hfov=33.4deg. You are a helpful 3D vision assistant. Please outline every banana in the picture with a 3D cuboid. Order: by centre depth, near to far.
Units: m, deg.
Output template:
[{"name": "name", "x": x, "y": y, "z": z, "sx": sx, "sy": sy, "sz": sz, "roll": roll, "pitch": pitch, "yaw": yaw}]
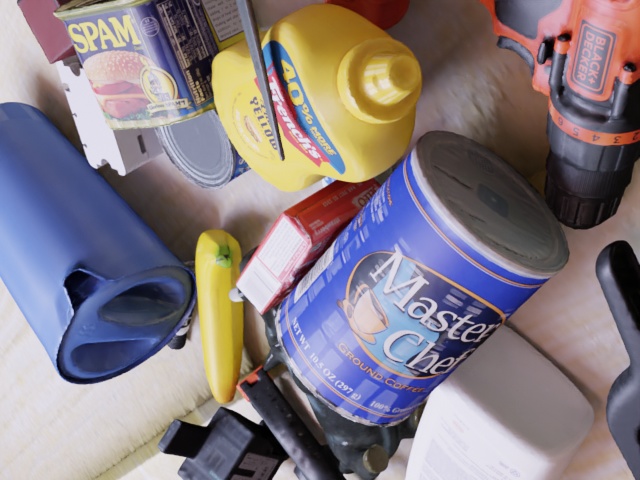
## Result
[{"name": "banana", "x": -0.082, "y": 0.053, "z": 0.859, "sx": 0.037, "sy": 0.069, "sz": 0.198, "roll": 4, "pitch": 139, "yaw": 1}]

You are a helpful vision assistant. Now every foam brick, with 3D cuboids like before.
[{"name": "foam brick", "x": -0.164, "y": -0.169, "z": 0.760, "sx": 0.051, "sy": 0.078, "sz": 0.053, "roll": -18, "pitch": 102, "yaw": 54}]

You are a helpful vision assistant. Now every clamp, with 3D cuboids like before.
[{"name": "clamp", "x": 0.190, "y": 0.076, "z": 0.580, "sx": 0.120, "sy": 0.039, "sz": 0.171, "roll": 36, "pitch": 141, "yaw": 25}, {"name": "clamp", "x": 0.005, "y": 0.194, "z": 0.868, "sx": 0.210, "sy": 0.036, "sz": 0.164, "roll": 49, "pitch": 172, "yaw": 28}]

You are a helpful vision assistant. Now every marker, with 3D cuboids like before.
[{"name": "marker", "x": -0.121, "y": 0.061, "z": 0.945, "sx": 0.020, "sy": 0.020, "sz": 0.121, "roll": 43, "pitch": 143, "yaw": 17}]

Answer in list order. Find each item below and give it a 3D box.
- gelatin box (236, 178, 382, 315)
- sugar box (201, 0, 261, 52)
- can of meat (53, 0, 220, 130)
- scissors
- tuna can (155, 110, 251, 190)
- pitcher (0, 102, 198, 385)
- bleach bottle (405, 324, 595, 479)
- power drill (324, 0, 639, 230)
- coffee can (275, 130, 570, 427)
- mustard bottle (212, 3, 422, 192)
[{"name": "gelatin box", "x": -0.004, "y": 0.001, "z": 0.659, "sx": 0.030, "sy": 0.073, "sz": 0.089, "roll": 50, "pitch": 141, "yaw": 11}, {"name": "sugar box", "x": -0.113, "y": -0.202, "z": 0.703, "sx": 0.094, "sy": 0.048, "sz": 0.176, "roll": -6, "pitch": 110, "yaw": 50}, {"name": "can of meat", "x": -0.110, "y": -0.119, "z": 0.675, "sx": 0.102, "sy": 0.057, "sz": 0.084, "roll": 3, "pitch": 122, "yaw": 44}, {"name": "scissors", "x": -0.051, "y": -0.147, "z": 0.555, "sx": 0.096, "sy": 0.016, "sz": 0.202, "roll": 36, "pitch": 138, "yaw": 58}, {"name": "tuna can", "x": -0.081, "y": -0.081, "z": 0.771, "sx": 0.086, "sy": 0.033, "sz": 0.086, "roll": 30, "pitch": 137, "yaw": 31}, {"name": "pitcher", "x": -0.219, "y": -0.001, "z": 0.912, "sx": 0.243, "sy": 0.144, "sz": 0.149, "roll": 48, "pitch": 133, "yaw": 27}, {"name": "bleach bottle", "x": 0.099, "y": 0.166, "z": 0.740, "sx": 0.103, "sy": 0.068, "sz": 0.251, "roll": 42, "pitch": 145, "yaw": 20}, {"name": "power drill", "x": 0.088, "y": -0.108, "z": 0.537, "sx": 0.188, "sy": 0.057, "sz": 0.184, "roll": 32, "pitch": 142, "yaw": 27}, {"name": "coffee can", "x": 0.055, "y": 0.023, "z": 0.601, "sx": 0.103, "sy": 0.102, "sz": 0.140, "roll": 47, "pitch": 121, "yaw": 11}, {"name": "mustard bottle", "x": 0.002, "y": -0.077, "z": 0.576, "sx": 0.096, "sy": 0.058, "sz": 0.192, "roll": 64, "pitch": 160, "yaw": -11}]
